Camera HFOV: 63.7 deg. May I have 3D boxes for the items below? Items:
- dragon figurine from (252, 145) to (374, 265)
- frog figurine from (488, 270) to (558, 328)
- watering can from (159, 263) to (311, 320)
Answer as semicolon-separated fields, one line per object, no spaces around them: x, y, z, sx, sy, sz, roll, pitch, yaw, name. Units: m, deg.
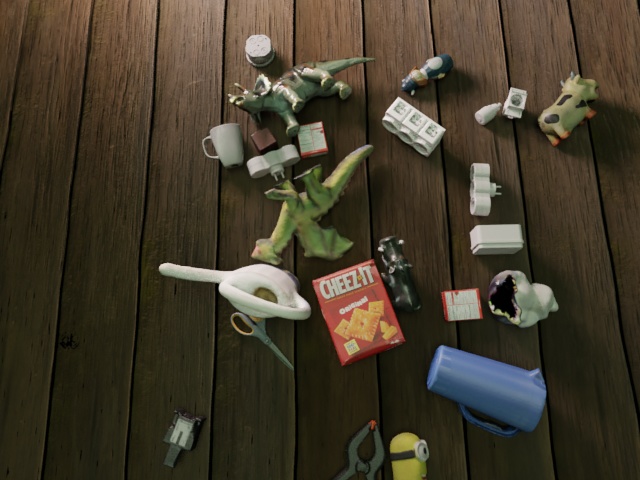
0.004;-0.066;1.318;0.412;0.122;0.242;-25;94;-10;dragon figurine
0.491;0.140;1.248;0.160;0.120;0.140;0;64;-35;frog figurine
-0.178;0.104;1.204;0.348;0.225;0.103;19;97;6;watering can
